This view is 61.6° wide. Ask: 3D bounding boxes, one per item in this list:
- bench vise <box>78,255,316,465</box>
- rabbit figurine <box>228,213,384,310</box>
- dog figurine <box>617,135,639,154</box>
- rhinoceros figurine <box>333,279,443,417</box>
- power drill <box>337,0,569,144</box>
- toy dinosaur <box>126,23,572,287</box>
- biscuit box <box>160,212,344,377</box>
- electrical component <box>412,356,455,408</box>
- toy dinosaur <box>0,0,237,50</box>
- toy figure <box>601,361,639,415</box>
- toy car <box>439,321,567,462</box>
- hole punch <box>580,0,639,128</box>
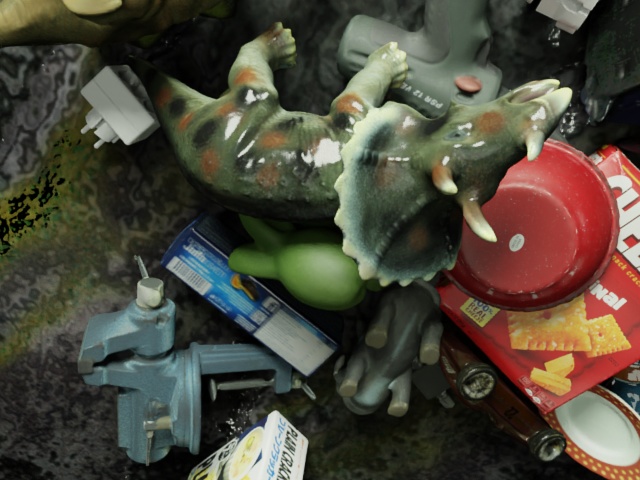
[{"bbox_3d":[-0.130,0.139,0.591,0.241,0.129,0.223,1,102,-16],"label":"bench vise"},{"bbox_3d":[-0.001,-0.001,0.493,0.159,0.170,0.121,12,110,0],"label":"rabbit figurine"},{"bbox_3d":[0.387,-0.053,0.475,0.219,0.108,0.191,4,113,9],"label":"dog figurine"},{"bbox_3d":[0.061,0.116,0.556,0.073,0.112,0.190,16,131,-6],"label":"rhinoceros figurine"},{"bbox_3d":[0.138,-0.171,0.442,0.232,0.086,0.207,21,144,5],"label":"power drill"},{"bbox_3d":[-0.029,-0.073,0.431,0.405,0.192,0.131,9,136,20],"label":"toy dinosaur"},{"bbox_3d":[-0.069,0.057,0.578,0.202,0.063,0.059,40,110,-9],"label":"biscuit box"},{"bbox_3d":[0.137,0.148,0.613,0.063,0.021,0.094,-34,103,15],"label":"electrical component"},{"bbox_3d":[-0.148,-0.203,0.414,0.472,0.198,0.105,-16,99,0],"label":"toy dinosaur"},{"bbox_3d":[0.330,0.150,0.576,0.064,0.058,0.154,-13,108,-28],"label":"toy figure"},{"bbox_3d":[0.177,0.159,0.556,0.053,0.089,0.202,-45,117,9],"label":"toy car"},{"bbox_3d":[0.285,-0.153,0.433,0.092,0.116,0.142,19,74,-31],"label":"hole punch"}]
